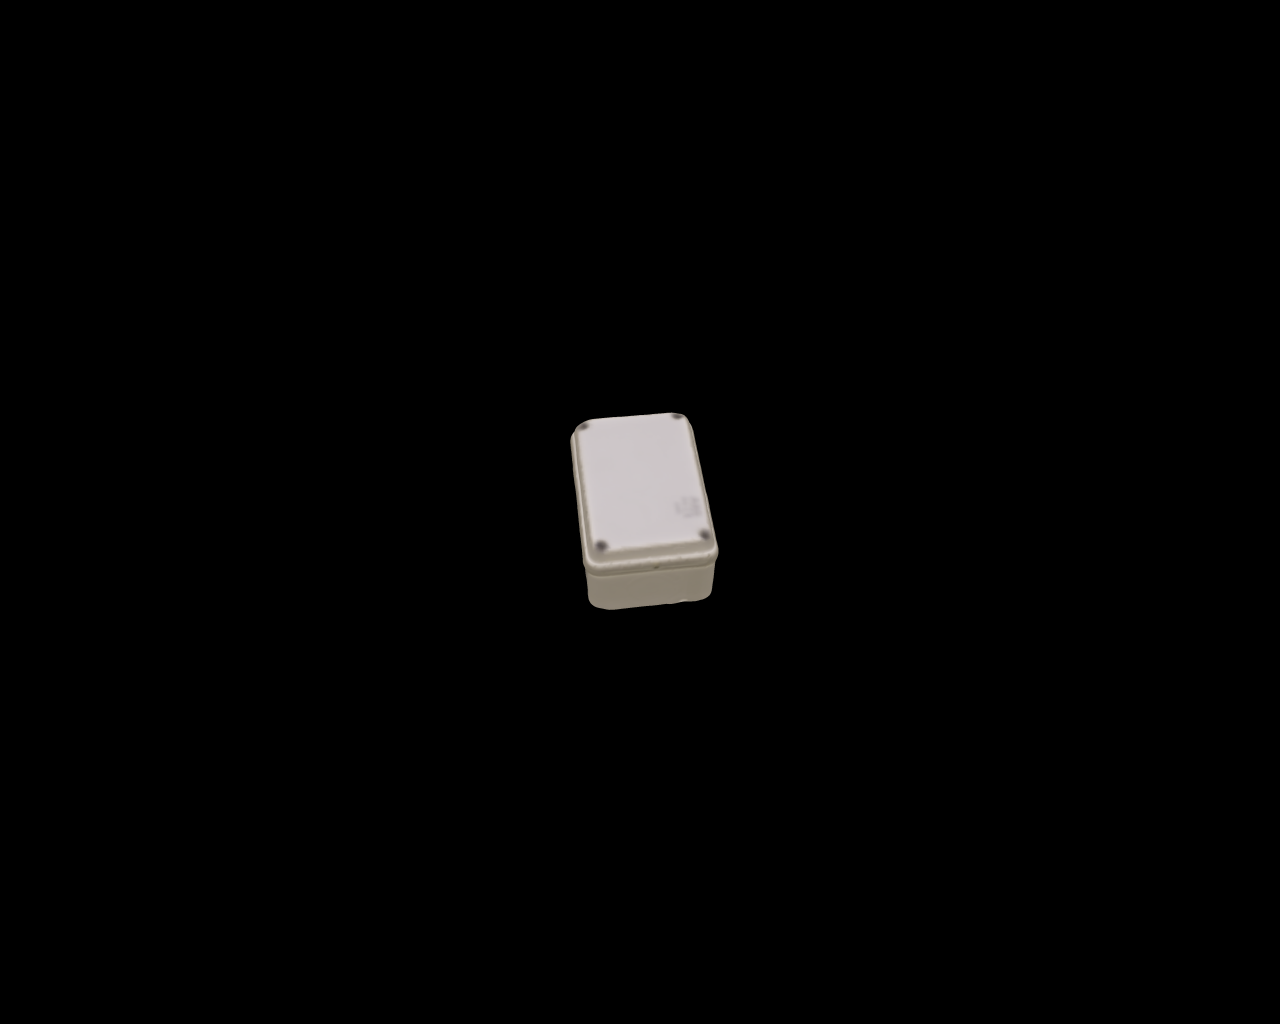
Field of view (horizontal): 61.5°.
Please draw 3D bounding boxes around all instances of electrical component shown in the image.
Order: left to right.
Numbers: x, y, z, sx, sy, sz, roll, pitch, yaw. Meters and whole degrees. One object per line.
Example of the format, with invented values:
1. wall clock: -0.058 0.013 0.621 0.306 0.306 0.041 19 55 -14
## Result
1. electrical component: 0.001 -0.003 0.650 0.078 0.113 0.057 -5 -39 -4
